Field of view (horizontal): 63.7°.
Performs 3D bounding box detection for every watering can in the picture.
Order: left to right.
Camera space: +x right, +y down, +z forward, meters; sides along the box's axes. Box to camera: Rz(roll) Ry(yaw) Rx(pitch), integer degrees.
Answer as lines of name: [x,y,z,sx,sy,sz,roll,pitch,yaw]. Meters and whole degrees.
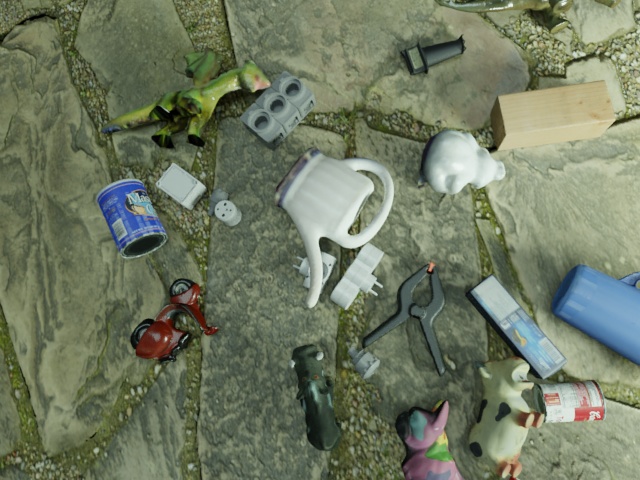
watering can: [0.003,-0.052,1.032,0.225,0.102,0.353,31,65,13]

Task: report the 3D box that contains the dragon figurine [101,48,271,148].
dragon figurine: [-0.307,-0.341,1.182,0.410,0.119,0.248,5,58,23]

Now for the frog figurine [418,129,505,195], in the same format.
frog figurine: [0.287,-0.150,1.031,0.160,0.120,0.140,17,60,23]
